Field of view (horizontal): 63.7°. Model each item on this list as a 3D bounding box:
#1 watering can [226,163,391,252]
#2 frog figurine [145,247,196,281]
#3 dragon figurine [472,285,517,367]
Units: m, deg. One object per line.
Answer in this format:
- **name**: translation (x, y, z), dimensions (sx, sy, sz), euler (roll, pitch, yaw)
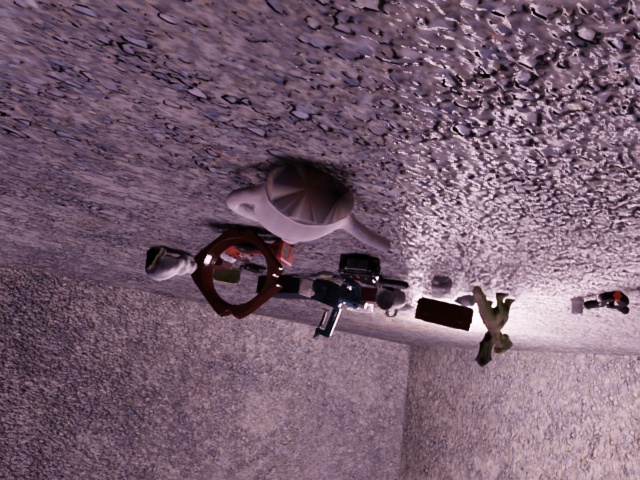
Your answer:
- **watering can**: translation (0.003, -0.048, 0.949), dimensions (0.347, 0.105, 0.222), euler (13, 164, -12)
- **frog figurine**: translation (-0.515, 0.096, 1.779), dimensions (0.136, 0.126, 0.157), euler (-28, 133, 33)
- **dragon figurine**: translation (0.556, 0.296, 1.693), dimensions (0.122, 0.245, 0.407), euler (1, 166, 39)
